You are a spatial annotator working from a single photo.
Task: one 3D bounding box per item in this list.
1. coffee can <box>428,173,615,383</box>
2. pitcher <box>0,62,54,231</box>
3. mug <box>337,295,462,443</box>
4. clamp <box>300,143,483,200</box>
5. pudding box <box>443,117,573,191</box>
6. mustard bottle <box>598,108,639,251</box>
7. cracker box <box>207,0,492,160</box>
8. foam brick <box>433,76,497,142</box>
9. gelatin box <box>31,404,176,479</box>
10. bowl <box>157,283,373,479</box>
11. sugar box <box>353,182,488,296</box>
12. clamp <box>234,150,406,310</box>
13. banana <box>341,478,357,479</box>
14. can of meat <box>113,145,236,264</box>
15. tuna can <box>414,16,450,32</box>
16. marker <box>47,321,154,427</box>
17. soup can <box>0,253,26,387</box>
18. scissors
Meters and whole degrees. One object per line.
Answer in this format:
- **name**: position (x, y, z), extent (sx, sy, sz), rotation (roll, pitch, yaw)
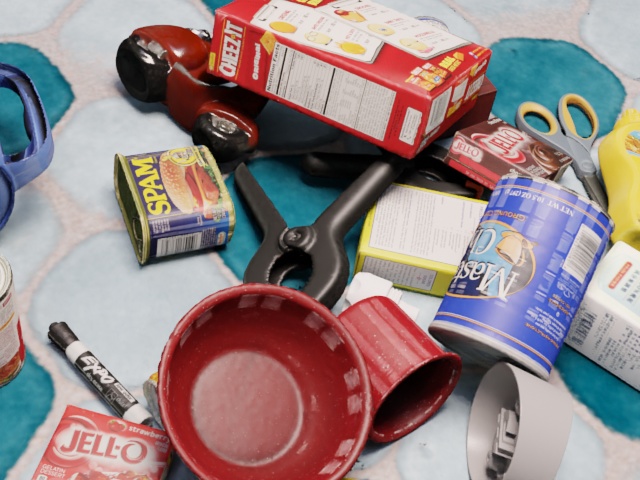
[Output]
- **coffee can**: position (0.162, 0.032, 0.858), extent (0.103, 0.103, 0.140), rotation (24, 78, 12)
- **pitcher**: position (-0.338, -0.112, 0.935), extent (0.149, 0.145, 0.243), rotation (19, 35, -39)
- **mug**: position (0.059, 0.098, 0.846), extent (0.117, 0.093, 0.082), rotation (-2, 39, -46)
- **clamp**: position (0.076, -0.081, 1.028), extent (0.171, 0.039, 0.120), rotation (20, 54, 1)
- **pudding box**: position (0.179, -0.075, 1.011), extent (0.090, 0.039, 0.113), rotation (33, 24, 18)
- **mustard bottle**: position (0.312, -0.057, 1.024), extent (0.096, 0.058, 0.191), rotation (23, 45, -20)
- **cracker box**: position (0.029, -0.164, 0.981), extent (0.214, 0.072, 0.164), rotation (25, 33, 17)
- **foam brick**: position (0.130, -0.140, 1.078), extent (0.078, 0.051, 0.053), rotation (-18, 55, -22)
- **gelatin box**: position (-0.159, 0.167, 0.784), extent (0.089, 0.030, 0.073), rotation (16, 49, 4)
- **bowl**: position (-0.045, 0.116, 0.777), extent (0.162, 0.055, 0.162), rotation (8, 67, -19)
- **sugar box**: position (0.124, 0.007, 0.955), extent (0.176, 0.048, 0.093), rotation (14, 52, 0)
- **clamp**: position (-0.006, 0.001, 0.918), extent (0.165, 0.036, 0.210), rotation (-11, 50, 18)
- **banana**: position (-0.035, 0.210, 0.765), extent (0.197, 0.037, 0.070), rotation (-23, 74, -24)
- **can of meat**: position (-0.130, -0.035, 0.945), extent (0.083, 0.057, 0.102), rotation (-10, 52, -20)
- **tuna can**: position (0.099, -0.184, 1.088), extent (0.086, 0.086, 0.034), rotation (-10, 53, -17)
- **marker**: position (-0.175, 0.106, 0.841), extent (0.020, 0.020, 0.121), rotation (-33, 61, -31)
- **soup can**: position (-0.263, 0.060, 0.812), extent (0.068, 0.102, 0.068), rotation (4, 49, -5)
- **scissors**: position (0.245, -0.077, 1.065), extent (0.096, 0.016, 0.201), rotation (7, 49, -2)
